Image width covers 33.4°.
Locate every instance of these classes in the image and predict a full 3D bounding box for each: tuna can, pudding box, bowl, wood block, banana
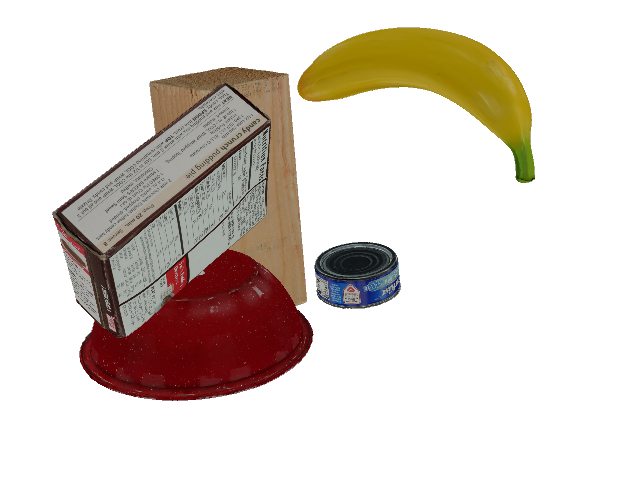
[{"bbox_3d":[0.037,0.034,1.074,0.086,0.034,0.086,-5,25,2],"label":"tuna can"},{"bbox_3d":[-0.075,-0.014,0.534,0.039,0.113,0.090,38,-26,17],"label":"pudding box"},{"bbox_3d":[-0.086,0.046,0.732,0.162,0.055,0.162,-2,22,1],"label":"bowl"},{"bbox_3d":[-0.080,-0.041,0.936,0.090,0.206,0.091,-18,23,-36],"label":"wood block"},{"bbox_3d":[0.058,-0.098,0.657,0.037,0.069,0.198,17,8,-47],"label":"banana"}]
